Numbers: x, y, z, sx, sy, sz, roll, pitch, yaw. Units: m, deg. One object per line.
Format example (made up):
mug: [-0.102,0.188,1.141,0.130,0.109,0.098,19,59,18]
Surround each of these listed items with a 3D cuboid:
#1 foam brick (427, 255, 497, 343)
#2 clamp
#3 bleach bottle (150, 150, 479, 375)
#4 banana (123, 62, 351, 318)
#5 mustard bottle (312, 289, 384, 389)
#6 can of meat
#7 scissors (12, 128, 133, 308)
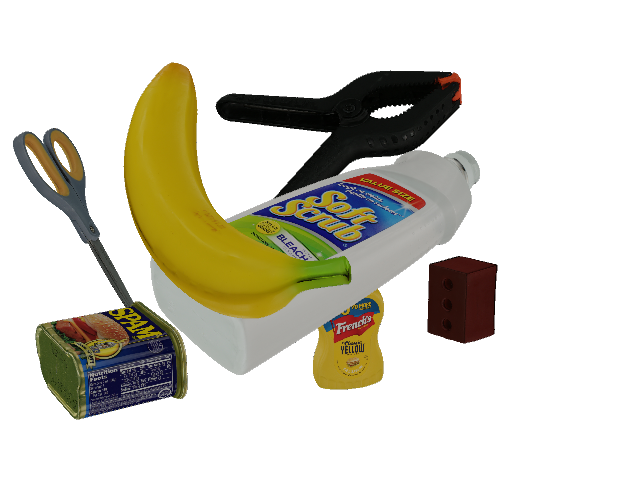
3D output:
foam brick: [0.147,0.061,1.108,0.051,0.078,0.053,-14,20,-42]
clamp: [0.025,-0.091,0.904,0.210,0.164,0.036,-14,-42,-3]
bleach bottle: [0.012,-0.006,0.742,0.250,0.068,0.103,-30,51,-32]
banana: [-0.059,-0.021,0.516,0.069,0.037,0.198,-25,47,-15]
mustard bottle: [0.038,0.106,1.448,0.096,0.192,0.058,-4,21,-11]
can of meat: [-0.161,0.090,0.812,0.083,0.057,0.102,-10,20,-30]
scissors: [-0.218,-0.024,1.003,0.016,0.201,0.096,-24,26,19]
